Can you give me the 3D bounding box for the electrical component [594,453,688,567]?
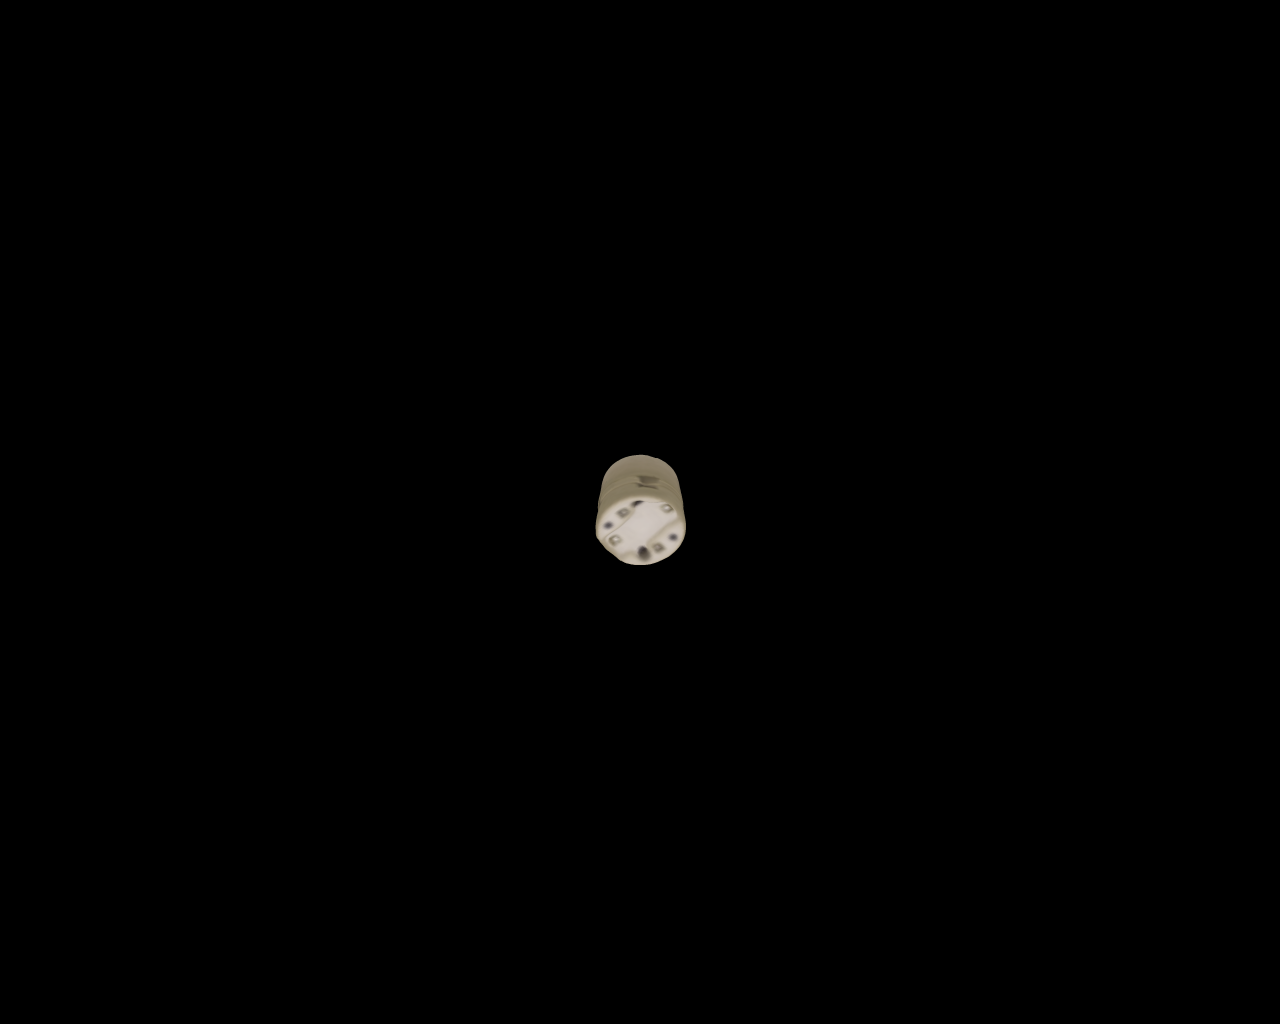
[{"bbox_3d":[0.001,-0.003,0.650,0.055,0.055,0.047,0,38,0],"label":"electrical component"}]
